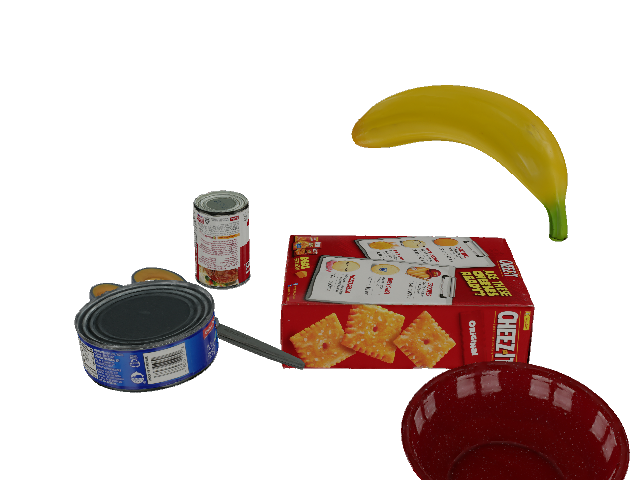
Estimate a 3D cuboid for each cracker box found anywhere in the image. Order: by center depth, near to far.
[{"bbox_3d":[0.073,0.055,0.976,0.213,0.072,0.164,1,21,0],"label":"cracker box"}]

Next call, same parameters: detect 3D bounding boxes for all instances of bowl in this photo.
[{"bbox_3d":[0.139,0.160,0.778,0.162,0.055,0.162,-1,35,0],"label":"bowl"}]

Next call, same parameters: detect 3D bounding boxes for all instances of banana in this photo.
[{"bbox_3d":[0.092,-0.067,0.694,0.037,0.070,0.198,19,9,-43],"label":"banana"}]

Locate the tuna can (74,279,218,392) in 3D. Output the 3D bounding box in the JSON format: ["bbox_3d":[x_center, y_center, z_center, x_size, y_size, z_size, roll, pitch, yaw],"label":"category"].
[{"bbox_3d":[-0.106,0.058,0.660,0.086,0.034,0.086,-4,24,2],"label":"tuna can"}]

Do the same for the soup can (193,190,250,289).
[{"bbox_3d":[-0.120,-0.001,1.291,0.068,0.102,0.068,1,26,-1],"label":"soup can"}]

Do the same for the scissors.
[{"bbox_3d":[-0.098,0.062,0.914,0.202,0.016,0.096,13,26,11],"label":"scissors"}]
